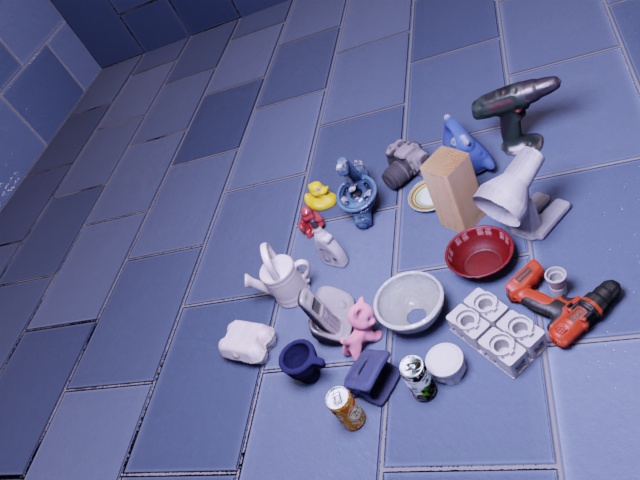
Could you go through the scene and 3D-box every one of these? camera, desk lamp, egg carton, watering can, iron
[{"bbox_3d":[0.234,-0.223,1.676,0.137,0.101,0.142,-41,42,-11],"label":"camera"},{"bbox_3d":[0.465,-0.097,1.325,0.203,0.214,0.117,-45,42,-15],"label":"desk lamp"},{"bbox_3d":[-0.187,0.264,1.468,0.149,0.070,0.107,2,51,32],"label":"egg carton"},{"bbox_3d":[-0.115,0.089,1.502,0.173,0.195,0.100,-36,41,-6],"label":"watering can"},{"bbox_3d":[0.389,-0.282,1.610,0.118,0.142,0.258,-25,41,7],"label":"iron"}]

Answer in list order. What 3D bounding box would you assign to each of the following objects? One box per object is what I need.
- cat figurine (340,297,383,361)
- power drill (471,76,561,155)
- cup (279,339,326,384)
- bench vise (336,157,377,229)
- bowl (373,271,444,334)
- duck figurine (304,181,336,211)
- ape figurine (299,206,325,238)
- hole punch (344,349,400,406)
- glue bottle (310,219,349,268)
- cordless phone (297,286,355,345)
[{"bbox_3d":[0.088,0.201,1.327,0.067,0.118,0.128,17,60,41],"label":"cat figurine"},{"bbox_3d":[0.529,-0.330,1.522,0.228,0.209,0.075,-4,48,28],"label":"power drill"},{"bbox_3d":[-0.026,0.292,1.323,0.117,0.095,0.092,2,51,32],"label":"cup"},{"bbox_3d":[0.086,-0.165,1.615,0.121,0.220,0.207,-25,41,7],"label":"bench vise"},{"bbox_3d":[0.213,0.157,1.330,0.167,0.075,0.167,-17,43,16],"label":"bowl"},{"bbox_3d":[-0.007,-0.142,1.752,0.104,0.086,0.077,-1,49,30],"label":"duck figurine"},{"bbox_3d":[-0.030,-0.063,1.681,0.077,0.092,0.076,-6,47,26],"label":"ape figurine"},{"bbox_3d":[0.105,0.292,1.247,0.100,0.091,0.109,12,56,39],"label":"hole punch"},{"bbox_3d":[0.014,0.005,1.525,0.077,0.174,0.037,13,57,39],"label":"glue bottle"},{"bbox_3d":[0.009,0.153,1.371,0.094,0.186,0.147,-12,44,21],"label":"cordless phone"}]
